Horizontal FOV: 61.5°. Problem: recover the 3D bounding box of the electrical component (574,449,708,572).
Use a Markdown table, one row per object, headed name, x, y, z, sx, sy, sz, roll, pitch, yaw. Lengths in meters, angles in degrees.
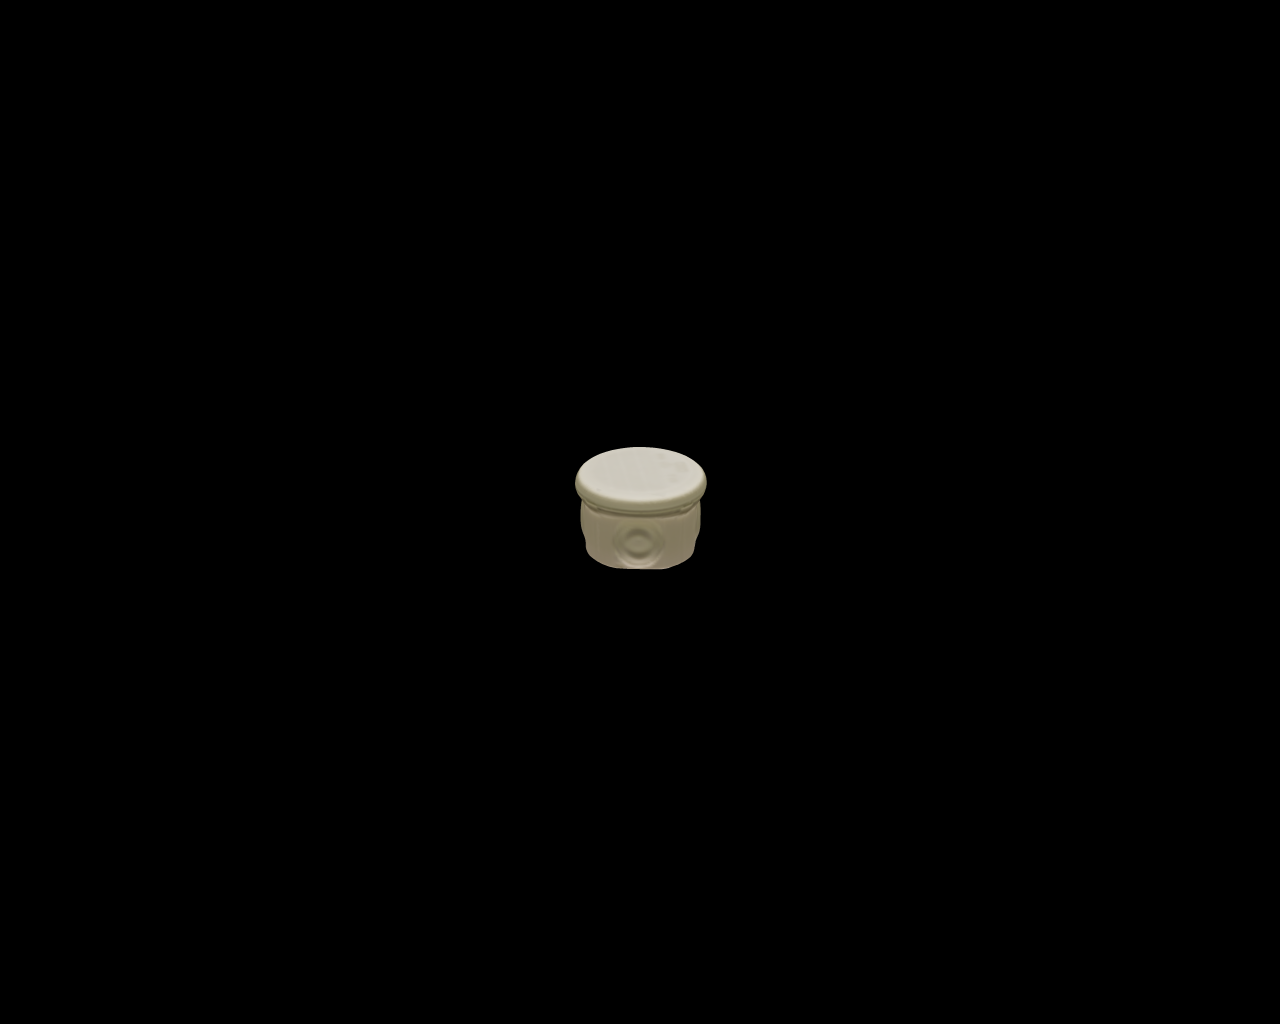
| name | x | y | z | sx | sy | sz | roll | pitch | yaw |
| --- | --- | --- | --- | --- | --- | --- | --- | --- | --- |
| electrical component | 0.001 | -0.003 | 0.650 | 0.080 | 0.050 | 0.080 | 0 | 28 | 0 |
